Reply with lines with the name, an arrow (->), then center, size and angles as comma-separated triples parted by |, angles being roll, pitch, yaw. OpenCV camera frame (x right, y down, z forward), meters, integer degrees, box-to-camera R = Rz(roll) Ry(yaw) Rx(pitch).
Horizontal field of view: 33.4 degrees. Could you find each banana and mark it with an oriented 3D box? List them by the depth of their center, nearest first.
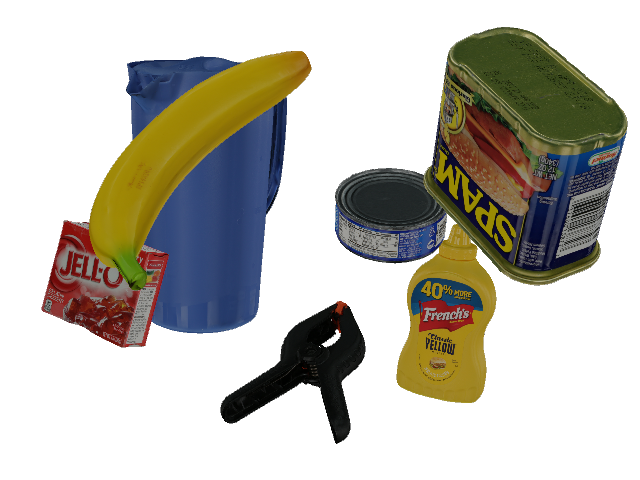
banana -> -0.078, -0.048, 0.619 | 0.070, 0.197, 0.037 | 20, -34, 20

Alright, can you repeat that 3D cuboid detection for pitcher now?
pitcher -> -0.101, -0.046, 0.982 | 0.149, 0.243, 0.145 | 0, 14, -8

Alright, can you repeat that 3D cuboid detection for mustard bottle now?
mustard bottle -> 0.141, 0.076, 1.166 | 0.096, 0.192, 0.058 | 11, 15, 20

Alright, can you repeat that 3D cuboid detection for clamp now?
clamp -> 0.001, 0.120, 0.973 | 0.120, 0.039, 0.171 | 17, 44, 25

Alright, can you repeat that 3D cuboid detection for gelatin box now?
gelatin box -> -0.163, 0.031, 0.799 | 0.089, 0.073, 0.030 | 20, 7, 30

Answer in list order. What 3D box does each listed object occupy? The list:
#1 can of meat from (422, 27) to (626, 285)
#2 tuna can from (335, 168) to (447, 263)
can of meat -> 0.098, -0.043, 0.523 | 0.057, 0.084, 0.102 | -18, 47, -21
tuna can -> 0.054, -0.019, 0.810 | 0.086, 0.034, 0.086 | 1, 34, -1
